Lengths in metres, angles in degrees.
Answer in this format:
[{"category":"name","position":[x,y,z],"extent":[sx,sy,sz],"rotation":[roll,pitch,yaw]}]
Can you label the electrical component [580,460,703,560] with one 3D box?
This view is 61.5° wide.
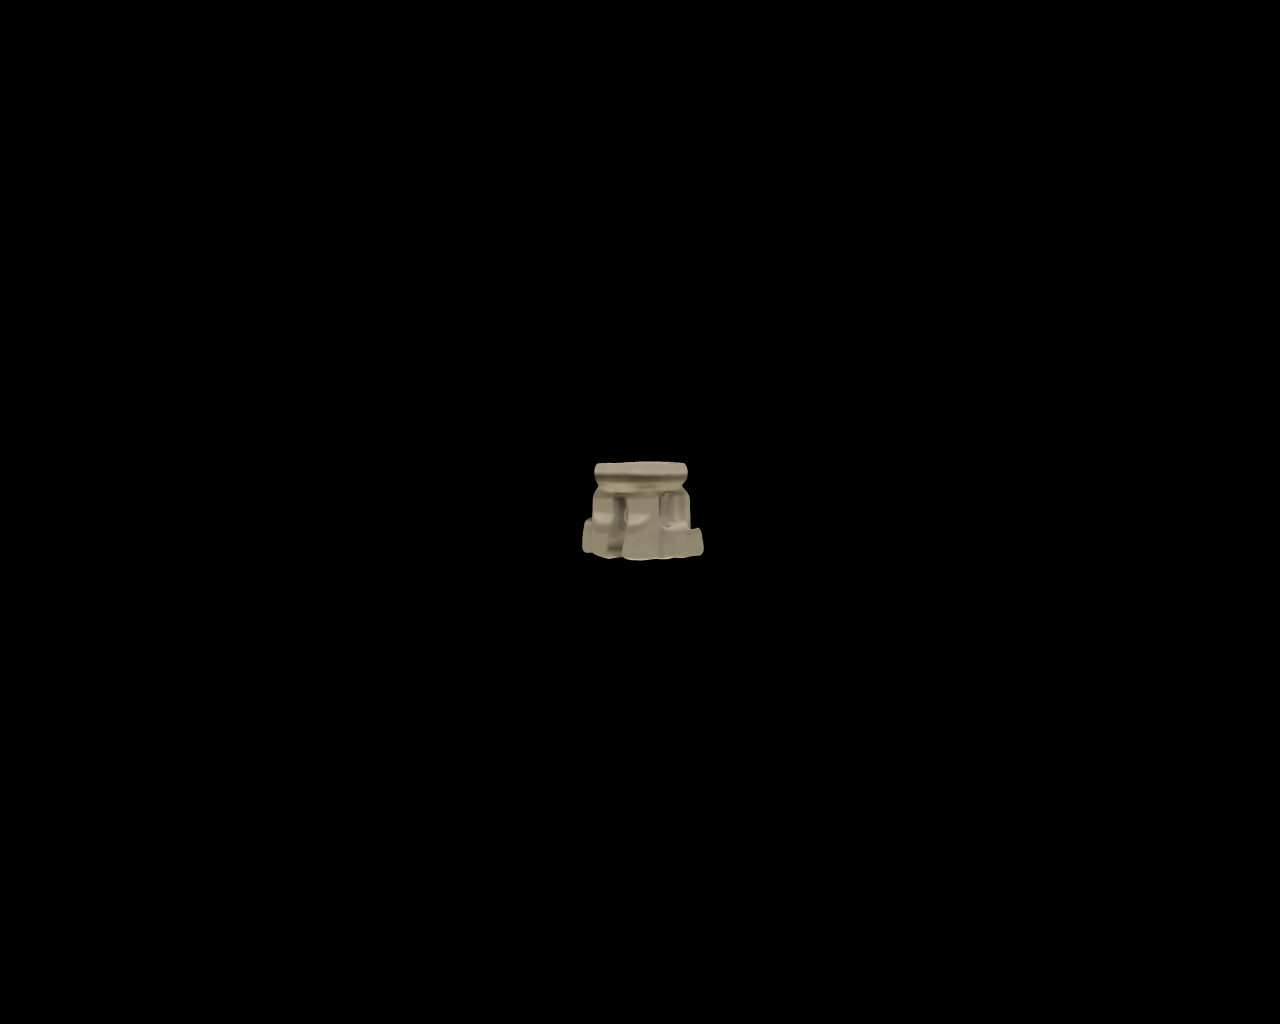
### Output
[{"category":"electrical component","position":[0.001,-0.003,0.650],"extent":[0.078,0.057,0.058],"rotation":[3,5,37]}]
